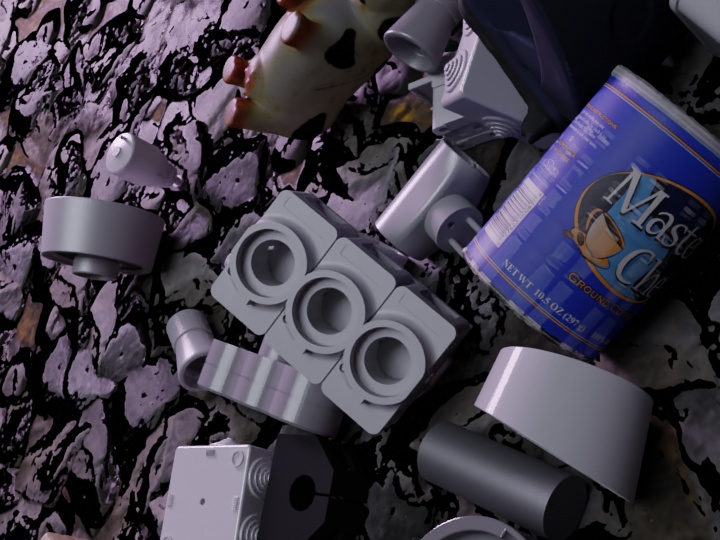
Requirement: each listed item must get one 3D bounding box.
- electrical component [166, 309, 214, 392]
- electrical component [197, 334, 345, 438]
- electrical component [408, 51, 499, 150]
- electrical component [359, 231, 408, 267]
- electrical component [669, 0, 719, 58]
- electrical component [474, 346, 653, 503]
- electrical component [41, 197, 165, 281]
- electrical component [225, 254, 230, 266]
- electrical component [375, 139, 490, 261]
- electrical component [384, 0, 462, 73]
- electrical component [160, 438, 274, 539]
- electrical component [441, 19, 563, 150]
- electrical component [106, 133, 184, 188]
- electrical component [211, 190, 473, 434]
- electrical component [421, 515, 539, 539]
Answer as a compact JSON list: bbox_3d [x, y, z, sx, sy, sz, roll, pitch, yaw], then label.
[{"bbox_3d":[-0.135,0.063,0.884,0.044,0.044,0.065,-49,41,15],"label":"electrical component"},{"bbox_3d":[-0.059,0.070,0.800,0.138,0.052,0.073,14,81,45],"label":"electrical component"},{"bbox_3d":[0.078,-0.123,0.768,0.081,0.042,0.063,-15,61,39],"label":"electrical component"},{"bbox_3d":[0.000,0.000,0.777,0.055,0.055,0.047,32,97,46],"label":"electrical component"},{"bbox_3d":[0.240,-0.171,0.613,0.113,0.078,0.057,-47,49,17],"label":"electrical component"},{"bbox_3d":[0.114,0.084,0.602,0.099,0.099,0.064,8,71,45],"label":"electrical component"},{"bbox_3d":[-0.235,-0.023,0.970,0.108,0.108,0.060,-2,76,42],"label":"electrical component"},{"bbox_3d":[-0.079,0.012,0.852,0.048,0.048,0.062,-34,58,28],"label":"electrical component"},{"bbox_3d":[0.059,-0.038,0.745,0.077,0.044,0.079,-51,46,13],"label":"electrical component"},{"bbox_3d":[0.052,-0.178,0.760,0.044,0.044,0.065,20,72,46],"label":"electrical component"},{"bbox_3d":[-0.099,0.174,0.793,0.100,0.048,0.099,-9,66,40],"label":"electrical component"},{"bbox_3d":[0.109,-0.134,0.706,0.048,0.100,0.099,171,118,-74],"label":"electrical component"},{"bbox_3d":[-0.195,-0.095,0.982,0.040,0.078,0.040,-19,60,36],"label":"electrical component"},{"bbox_3d":[-0.014,0.026,0.720,0.150,0.062,0.089,40,102,12],"label":"electrical component"},{"bbox_3d":[0.078,0.198,0.609,0.108,0.060,0.108,-19,59,36],"label":"electrical component"}]
